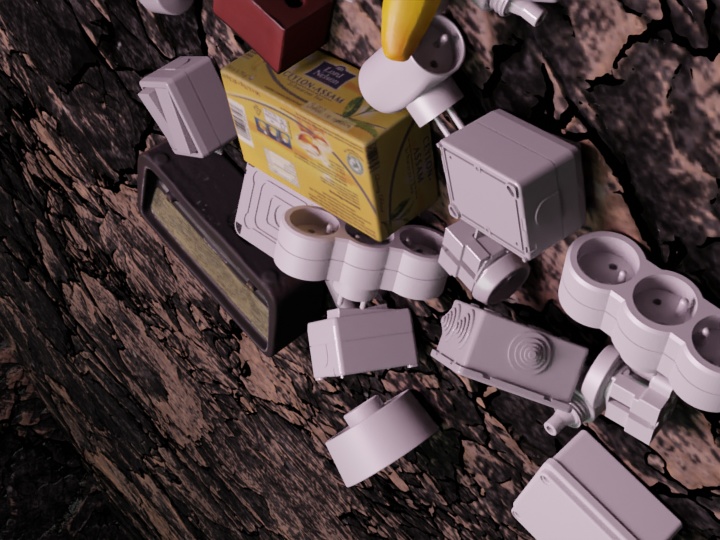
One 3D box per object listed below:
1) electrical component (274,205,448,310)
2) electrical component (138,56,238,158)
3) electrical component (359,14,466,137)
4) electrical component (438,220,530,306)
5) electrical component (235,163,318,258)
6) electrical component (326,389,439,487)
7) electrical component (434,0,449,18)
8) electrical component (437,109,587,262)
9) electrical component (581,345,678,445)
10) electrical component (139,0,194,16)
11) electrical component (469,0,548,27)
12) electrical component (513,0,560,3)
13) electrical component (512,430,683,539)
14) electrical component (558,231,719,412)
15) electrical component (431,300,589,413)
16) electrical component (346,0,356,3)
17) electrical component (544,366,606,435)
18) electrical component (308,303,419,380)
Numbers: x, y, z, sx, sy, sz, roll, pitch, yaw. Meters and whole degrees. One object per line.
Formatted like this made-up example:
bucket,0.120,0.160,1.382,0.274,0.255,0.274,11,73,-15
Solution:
electrical component,0.000,0.000,0.854,0.138,0.052,0.073,10,123,-6
electrical component,-0.158,-0.146,1.014,0.062,0.061,0.096,15,135,52
electrical component,0.044,-0.123,0.723,0.079,0.044,0.077,55,155,-5
electrical component,0.092,-0.007,0.790,0.055,0.048,0.066,50,155,25
electrical component,-0.047,-0.048,0.926,0.113,0.057,0.078,32,117,37
electrical component,0.017,0.159,1.060,0.060,0.108,0.108,57,155,5
electrical component,0.036,-0.187,0.661,0.044,0.044,0.065,36,154,31
electrical component,0.098,-0.061,0.701,0.096,0.061,0.061,38,152,46
electrical component,0.188,0.083,0.744,0.055,0.048,0.066,30,147,25
electrical component,-0.177,-0.246,0.944,0.078,0.040,0.040,21,140,48
electrical component,0.082,-0.163,0.621,0.061,0.035,0.035,43,153,14
electrical component,0.088,-0.183,0.572,0.077,0.047,0.065,26,145,56
electrical component,0.189,0.201,0.875,0.109,0.056,0.108,44,153,17
electrical component,0.186,0.041,0.683,0.138,0.052,0.073,39,151,27
electrical component,0.108,0.059,0.776,0.100,0.048,0.100,20,-179,-9
electrical component,-0.001,-0.202,0.685,0.047,0.065,0.077,34,177,35
electrical component,0.159,0.099,0.790,0.035,0.061,0.035,39,151,27
electrical component,0.008,0.063,0.981,0.062,0.096,0.061,-16,81,63
